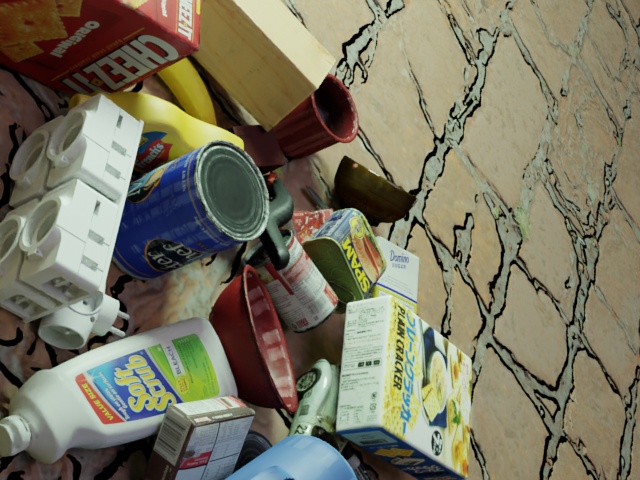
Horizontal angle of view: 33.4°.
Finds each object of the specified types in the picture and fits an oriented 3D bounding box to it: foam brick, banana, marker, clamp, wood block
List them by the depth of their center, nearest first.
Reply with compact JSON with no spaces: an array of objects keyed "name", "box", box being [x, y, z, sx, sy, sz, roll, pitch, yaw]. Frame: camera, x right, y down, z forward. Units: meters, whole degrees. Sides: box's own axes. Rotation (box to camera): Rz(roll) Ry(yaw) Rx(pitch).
[{"name":"banana","box":[-0.179,-0.193,1.173,0.197,0.037,0.069,36,62,-37]},{"name":"clamp","box":[-0.085,-0.026,1.187,0.120,0.039,0.171,14,29,-3]},{"name":"wood block","box":[-0.092,-0.238,1.220,0.206,0.090,0.090,45,32,-12]},{"name":"foam brick","box":[-0.088,-0.100,1.232,0.078,0.051,0.053,-11,81,-55]},{"name":"marker","box":[0.048,0.280,1.252,0.121,0.020,0.020,60,36,-13]}]

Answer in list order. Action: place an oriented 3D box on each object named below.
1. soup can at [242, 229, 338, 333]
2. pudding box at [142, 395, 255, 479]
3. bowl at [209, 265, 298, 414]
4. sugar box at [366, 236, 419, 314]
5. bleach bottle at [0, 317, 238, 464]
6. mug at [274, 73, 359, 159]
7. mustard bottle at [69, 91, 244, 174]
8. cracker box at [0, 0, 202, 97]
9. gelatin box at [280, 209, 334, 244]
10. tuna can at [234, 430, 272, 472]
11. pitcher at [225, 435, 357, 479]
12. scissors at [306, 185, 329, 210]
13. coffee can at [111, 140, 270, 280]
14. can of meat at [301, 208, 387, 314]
[{"name":"soup can","box":[-0.033,0.048,1.217,0.102,0.069,0.068,54,37,-21]},{"name":"pudding box","box":[-0.117,0.206,0.999,0.089,0.039,0.113,0,116,-54]},{"name":"bowl","box":[-0.074,0.110,1.108,0.162,0.055,0.162,-18,90,-85]},{"name":"sugar box","box":[0.081,0.094,1.353,0.093,0.048,0.176,28,57,-45]},{"name":"bleach bottle","box":[-0.186,0.147,0.967,0.250,0.068,0.102,-19,88,-53]},{"name":"mug","box":[-0.003,-0.149,1.344,0.117,0.082,0.093,14,62,-49]},{"name":"mustard bottle","box":[-0.172,-0.104,1.080,0.191,0.096,0.058,25,54,-45]},{"name":"cracker box","box":[-0.241,-0.213,0.984,0.213,0.164,0.072,25,56,-45]},{"name":"gelatin box","box":[-0.008,0.002,1.306,0.089,0.030,0.073,-6,79,-54]},{"name":"tuna can","box":[-0.078,0.238,1.089,0.086,0.034,0.086,29,52,-44]},{"name":"pitcher","box":[-0.066,0.270,0.961,0.242,0.149,0.145,-31,103,-47]},{"name":"scissors","box":[0.051,-0.006,1.401,0.201,0.016,0.096,60,37,-15]},{"name":"coffee can","box":[-0.135,-0.028,1.053,0.102,0.141,0.103,28,52,-44]},{"name":"can of meat","box":[0.030,0.023,1.274,0.083,0.058,0.102,-49,120,-51]}]
